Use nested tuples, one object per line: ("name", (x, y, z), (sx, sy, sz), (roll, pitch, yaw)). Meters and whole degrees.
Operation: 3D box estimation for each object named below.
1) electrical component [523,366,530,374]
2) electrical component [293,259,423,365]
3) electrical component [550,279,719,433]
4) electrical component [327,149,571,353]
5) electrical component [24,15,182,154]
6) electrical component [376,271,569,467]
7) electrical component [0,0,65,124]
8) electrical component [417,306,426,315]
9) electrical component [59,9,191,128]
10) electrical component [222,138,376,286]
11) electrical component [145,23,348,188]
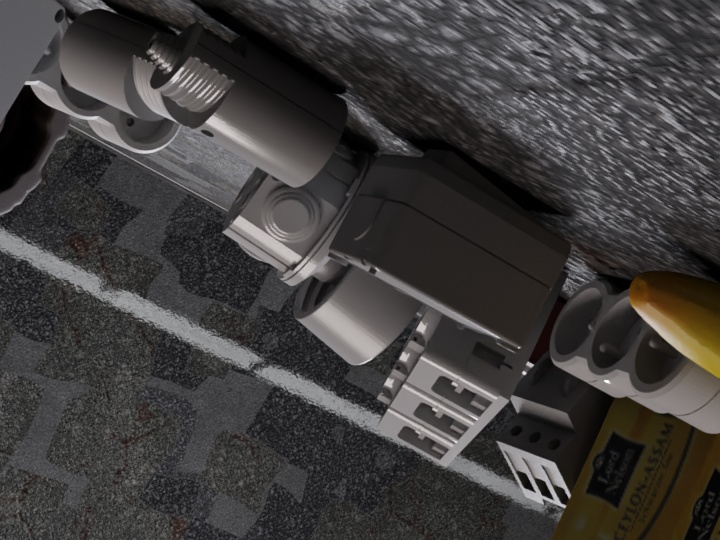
("electrical component", (0.122, 0.045, 0.835), (0.089, 0.055, 0.050), (29, 177, -22))
("electrical component", (0.000, 0.000, 0.695), (0.060, 0.108, 0.108), (35, 176, -16))
("electrical component", (0.155, 0.046, 0.527), (0.074, 0.052, 0.138), (28, 177, -15))
("electrical component", (0.046, -0.009, 0.478), (0.096, 0.061, 0.062), (29, 177, -21))
("electrical component", (-0.182, -0.125, 0.669), (0.138, 0.052, 0.074), (31, 176, -41))
("electrical component", (0.061, 0.051, 0.664), (0.062, 0.089, 0.150), (28, 154, 3))
("electrical component", (-0.213, -0.113, 0.548), (0.057, 0.113, 0.078), (30, 178, 15))
("electrical component", (0.030, -0.002, 0.941), (0.089, 0.050, 0.056), (29, 177, -29))
("electrical component", (-0.104, -0.096, 0.524), (0.081, 0.043, 0.043), (26, 177, 33))
("electrical component", (-0.031, -0.036, 0.556), (0.051, 0.080, 0.080), (34, 176, -13))
("electrical component", (-0.050, -0.072, 0.438), (0.081, 0.043, 0.043), (29, 177, -27))
